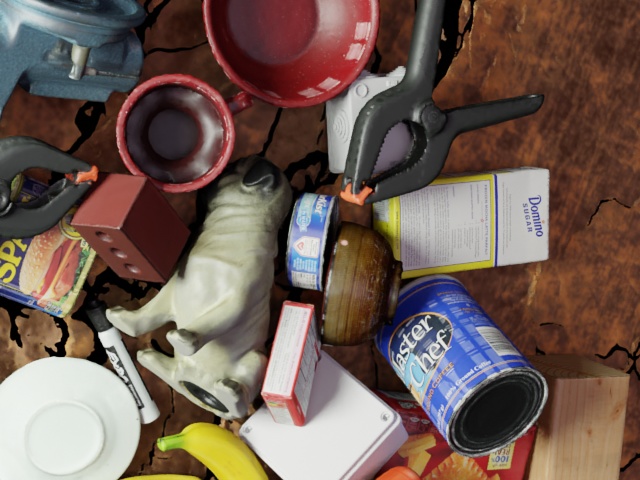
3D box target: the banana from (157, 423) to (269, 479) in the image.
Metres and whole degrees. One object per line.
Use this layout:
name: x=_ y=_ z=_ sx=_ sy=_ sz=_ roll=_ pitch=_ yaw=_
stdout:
banana: x=-0.072 y=0.229 z=0.940 sx=0.069 sy=0.037 sz=0.197 roll=-39 pitch=111 yaw=-24

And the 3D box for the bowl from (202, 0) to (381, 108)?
bowl: x=-0.031 y=-0.195 z=0.918 sx=0.161 sy=0.055 sz=0.162 roll=-4 pitch=100 yaw=-23

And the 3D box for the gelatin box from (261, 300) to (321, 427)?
gelatin box: x=-0.024 y=0.107 z=0.923 sx=0.030 sy=0.073 sz=0.089 roll=7 pitch=63 yaw=11

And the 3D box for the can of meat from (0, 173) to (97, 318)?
can of meat: x=-0.229 y=0.004 z=0.863 sx=0.083 sy=0.058 sz=0.102 roll=25 pitch=88 yaw=-27

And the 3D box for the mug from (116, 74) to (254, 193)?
mug: x=-0.108 y=-0.092 z=0.875 sx=0.117 sy=0.081 sz=0.093 roll=-30 pitch=98 yaw=-6

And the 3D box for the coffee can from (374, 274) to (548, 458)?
coffee can: x=0.125 y=0.112 z=0.970 sx=0.102 sy=0.140 sz=0.103 roll=-16 pitch=130 yaw=-20

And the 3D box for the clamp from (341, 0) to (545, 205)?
clamp: x=0.088 y=-0.120 z=0.936 sx=0.210 sy=0.036 sz=0.164 roll=-43 pitch=111 yaw=-13

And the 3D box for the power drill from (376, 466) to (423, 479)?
power drill: x=0.033 y=0.311 z=0.917 sx=0.184 sy=0.057 sz=0.187 roll=-29 pitch=121 yaw=-31

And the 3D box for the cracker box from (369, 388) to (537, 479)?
cracker box: x=0.104 y=0.263 z=1.039 sx=0.164 sy=0.072 sz=0.214 roll=12 pitch=94 yaw=-24

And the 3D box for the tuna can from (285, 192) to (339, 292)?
tuna can: x=-0.006 y=0.001 z=0.942 sx=0.034 sy=0.086 sz=0.086 roll=8 pitch=96 yaw=7

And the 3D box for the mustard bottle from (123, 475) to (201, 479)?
mustard bottle: x=-0.150 y=0.307 z=0.942 sx=0.096 sy=0.058 sz=0.192 roll=5 pitch=96 yaw=-37

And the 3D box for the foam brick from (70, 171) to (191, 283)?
foam brick: x=-0.149 y=-0.010 z=0.846 sx=0.078 sy=0.053 sz=0.051 roll=56 pitch=50 yaw=-46

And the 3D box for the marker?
marker: x=-0.171 y=0.104 z=0.923 sx=0.020 sy=0.020 sz=0.121 roll=-28 pitch=108 yaw=-18

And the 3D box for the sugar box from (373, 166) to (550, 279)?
sugar box: x=0.137 y=-0.019 z=1.025 sx=0.176 sy=0.048 sz=0.093 roll=-6 pitch=101 yaw=-26

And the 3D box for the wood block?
wood block: x=0.241 y=0.228 z=1.083 sx=0.090 sy=0.091 sz=0.206 roll=1 pitch=98 yaw=-24

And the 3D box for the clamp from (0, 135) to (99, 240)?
clamp: x=-0.249 y=-0.023 z=0.793 sx=0.171 sy=0.039 sz=0.120 roll=-7 pitch=115 yaw=-30
